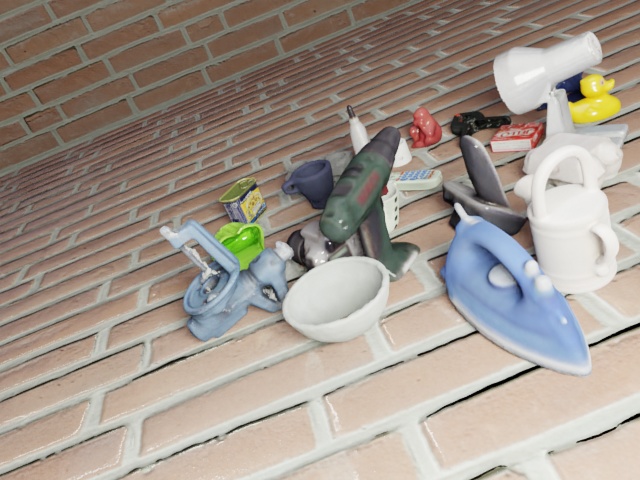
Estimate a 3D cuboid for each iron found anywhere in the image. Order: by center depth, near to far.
[{"bbox_3d":[0.245,0.049,0.728,0.119,0.142,0.257,-27,28,-7],"label":"iron"}]

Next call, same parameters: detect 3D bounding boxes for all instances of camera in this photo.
[{"bbox_3d":[0.009,0.004,1.019,0.143,0.101,0.136,-38,32,-26],"label":"camera"}]

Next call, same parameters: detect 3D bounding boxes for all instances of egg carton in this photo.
[{"bbox_3d":[0.430,-0.133,0.983,0.107,0.069,0.149,-36,31,-22],"label":"egg carton"}]

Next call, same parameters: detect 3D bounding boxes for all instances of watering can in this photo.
[{"bbox_3d":[0.322,-0.035,0.761,0.101,0.194,0.172,-38,32,-25],"label":"watering can"}]

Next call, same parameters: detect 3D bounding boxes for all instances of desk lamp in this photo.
[{"bbox_3d":[0.439,-0.264,1.050,0.202,0.214,0.118,1,36,37],"label":"desk lamp"}]

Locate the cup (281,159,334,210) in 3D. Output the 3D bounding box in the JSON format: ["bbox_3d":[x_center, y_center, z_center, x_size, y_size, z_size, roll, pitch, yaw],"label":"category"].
[{"bbox_3d":[-0.017,-0.108,1.236,0.118,0.095,0.091,-28,29,-9],"label":"cup"}]

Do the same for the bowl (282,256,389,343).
[{"bbox_3d":[0.033,0.101,0.863,0.167,0.075,0.167,-17,29,10],"label":"bowl"}]

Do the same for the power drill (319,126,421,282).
[{"bbox_3d":[0.092,-0.045,0.929,0.075,0.209,0.230,3,37,39],"label":"power drill"}]

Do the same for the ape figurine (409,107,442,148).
[{"bbox_3d":[0.239,-0.262,1.319,0.076,0.092,0.077,-22,28,1],"label":"ape figurine"}]

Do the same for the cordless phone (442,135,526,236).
[{"bbox_3d":[0.250,-0.097,0.928,0.094,0.185,0.147,-28,29,-9],"label":"cordless phone"}]

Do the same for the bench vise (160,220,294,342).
[{"bbox_3d":[-0.158,0.039,0.952,0.208,0.220,0.121,-36,31,-23],"label":"bench vise"}]

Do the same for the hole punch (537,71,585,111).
[{"bbox_3d":[0.527,-0.339,1.245,0.109,0.091,0.100,-35,30,-21],"label":"hole punch"}]

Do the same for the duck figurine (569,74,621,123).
[{"bbox_3d":[0.544,-0.289,1.152,0.104,0.086,0.077,-13,30,17],"label":"duck figurine"}]

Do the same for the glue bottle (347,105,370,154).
[{"bbox_3d":[0.091,-0.219,1.265,0.037,0.173,0.078,-15,29,14],"label":"glue bottle"}]
